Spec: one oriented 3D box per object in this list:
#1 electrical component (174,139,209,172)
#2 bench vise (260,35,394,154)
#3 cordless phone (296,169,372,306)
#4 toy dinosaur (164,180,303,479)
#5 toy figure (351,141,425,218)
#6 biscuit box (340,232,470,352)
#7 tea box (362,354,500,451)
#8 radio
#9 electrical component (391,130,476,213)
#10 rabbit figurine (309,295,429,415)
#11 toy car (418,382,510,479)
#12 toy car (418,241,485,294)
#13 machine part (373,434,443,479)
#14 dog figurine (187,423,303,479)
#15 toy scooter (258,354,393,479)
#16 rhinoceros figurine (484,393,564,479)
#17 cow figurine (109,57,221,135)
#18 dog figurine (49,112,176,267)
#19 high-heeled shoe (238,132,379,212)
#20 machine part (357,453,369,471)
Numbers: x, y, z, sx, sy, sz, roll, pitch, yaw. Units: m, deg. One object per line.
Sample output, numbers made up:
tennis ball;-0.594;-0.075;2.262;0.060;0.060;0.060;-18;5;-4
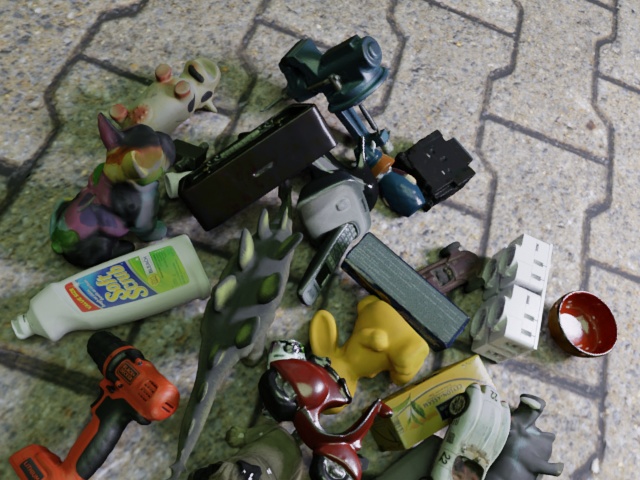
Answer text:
electrical component;-0.222;-0.141;0.876;0.063;0.021;0.094;21;39;9
bench vise;0.041;-0.241;0.939;0.240;0.224;0.129;51;40;-25
cordless phone;-0.001;-0.003;0.819;0.089;0.146;0.184;16;64;27
toy dinosaur;-0.105;0.091;0.715;0.105;0.198;0.471;17;61;-4
toy figure;0.117;-0.108;0.942;0.064;0.058;0.154;-40;84;-4
biscuit box;0.126;0.080;0.813;0.203;0.059;0.063;42;75;8
tea box;0.157;0.235;0.774;0.170;0.098;0.068;-19;73;-24
radio;-0.097;-0.115;0.798;0.230;0.131;0.073;-33;112;-4
electrical component;0.213;-0.132;0.981;0.134;0.058;0.115;-34;80;-25
rabbit figurine;0.048;0.167;0.772;0.173;0.122;0.162;-42;79;-8
toy car;0.185;0.282;0.689;0.073;0.056;0.201;34;73;-16
toy car;0.185;0.069;0.885;0.202;0.053;0.089;-21;76;-24
machine part;0.112;0.341;0.724;0.243;0.079;0.079;-27;75;-23
dog figurine;-0.072;0.277;0.641;0.121;0.190;0.172;42;61;6
toy scooter;0.015;0.215;0.686;0.135;0.075;0.184;-25;64;-27
rhinoceros figurine;0.287;0.317;0.790;0.112;0.073;0.190;33;63;13
cow figurine;-0.238;-0.223;0.879;0.085;0.127;0.195;41;77;6
dog figurine;-0.286;-0.067;0.728;0.191;0.219;0.108;-30;73;-26
high-heeled shoe;-0.022;-0.114;0.923;0.249;0.086;0.145;6;100;10
machine part;0.007;0.334;0.706;0.039;0.084;0.139;47;73;-12
